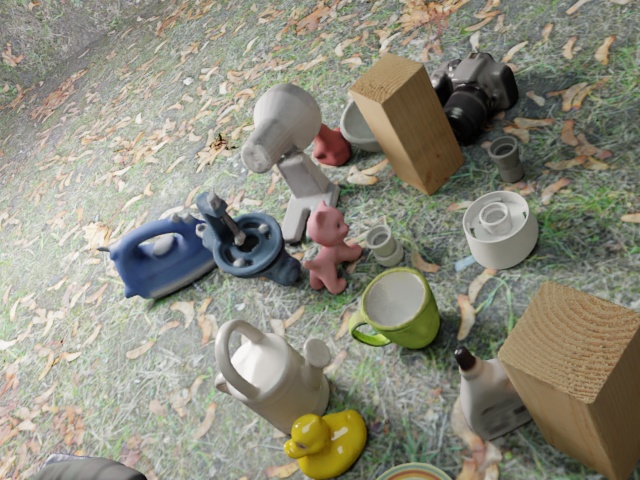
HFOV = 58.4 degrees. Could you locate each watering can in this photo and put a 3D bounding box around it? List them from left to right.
[{"bbox_3d":[-0.067,0.171,0.757,0.173,0.195,0.100,-33,42,6],"label":"watering can"}]

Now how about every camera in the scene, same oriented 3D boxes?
[{"bbox_3d":[0.242,-0.246,0.979,0.142,0.101,0.137,16,64,43],"label":"camera"}]

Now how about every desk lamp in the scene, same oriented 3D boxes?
[{"bbox_3d":[-0.051,-0.137,1.004,0.117,0.214,0.203,-10,49,29],"label":"desk lamp"}]

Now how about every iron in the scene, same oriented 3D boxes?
[{"bbox_3d":[-0.291,0.008,1.099,0.258,0.142,0.118,-26,43,14],"label":"iron"}]

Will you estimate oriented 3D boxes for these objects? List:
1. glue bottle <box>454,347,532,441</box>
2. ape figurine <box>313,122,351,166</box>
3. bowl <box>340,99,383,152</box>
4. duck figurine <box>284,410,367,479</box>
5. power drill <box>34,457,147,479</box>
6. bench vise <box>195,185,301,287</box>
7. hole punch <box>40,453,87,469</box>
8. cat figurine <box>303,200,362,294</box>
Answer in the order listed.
[{"bbox_3d":[0.177,0.158,0.612,0.078,0.174,0.037,-30,42,10],"label":"glue bottle"},{"bbox_3d":[0.015,-0.189,1.096,0.078,0.092,0.076,-35,42,4],"label":"ape figurine"},{"bbox_3d":[0.125,-0.219,1.057,0.167,0.075,0.167,-19,45,21],"label":"bowl"},{"bbox_3d":[0.002,0.247,0.722,0.104,0.086,0.077,-37,41,2],"label":"duck figurine"},{"bbox_3d":[-0.247,0.333,0.729,0.228,0.209,0.075,-10,49,29],"label":"power drill"},{"bbox_3d":[-0.158,-0.003,0.956,0.206,0.220,0.121,-4,52,33],"label":"bench vise"},{"bbox_3d":[-0.369,0.379,0.863,0.101,0.091,0.108,-14,47,25],"label":"hole punch"},{"bbox_3d":[0.008,0.003,0.910,0.067,0.118,0.128,3,56,37],"label":"cat figurine"}]
